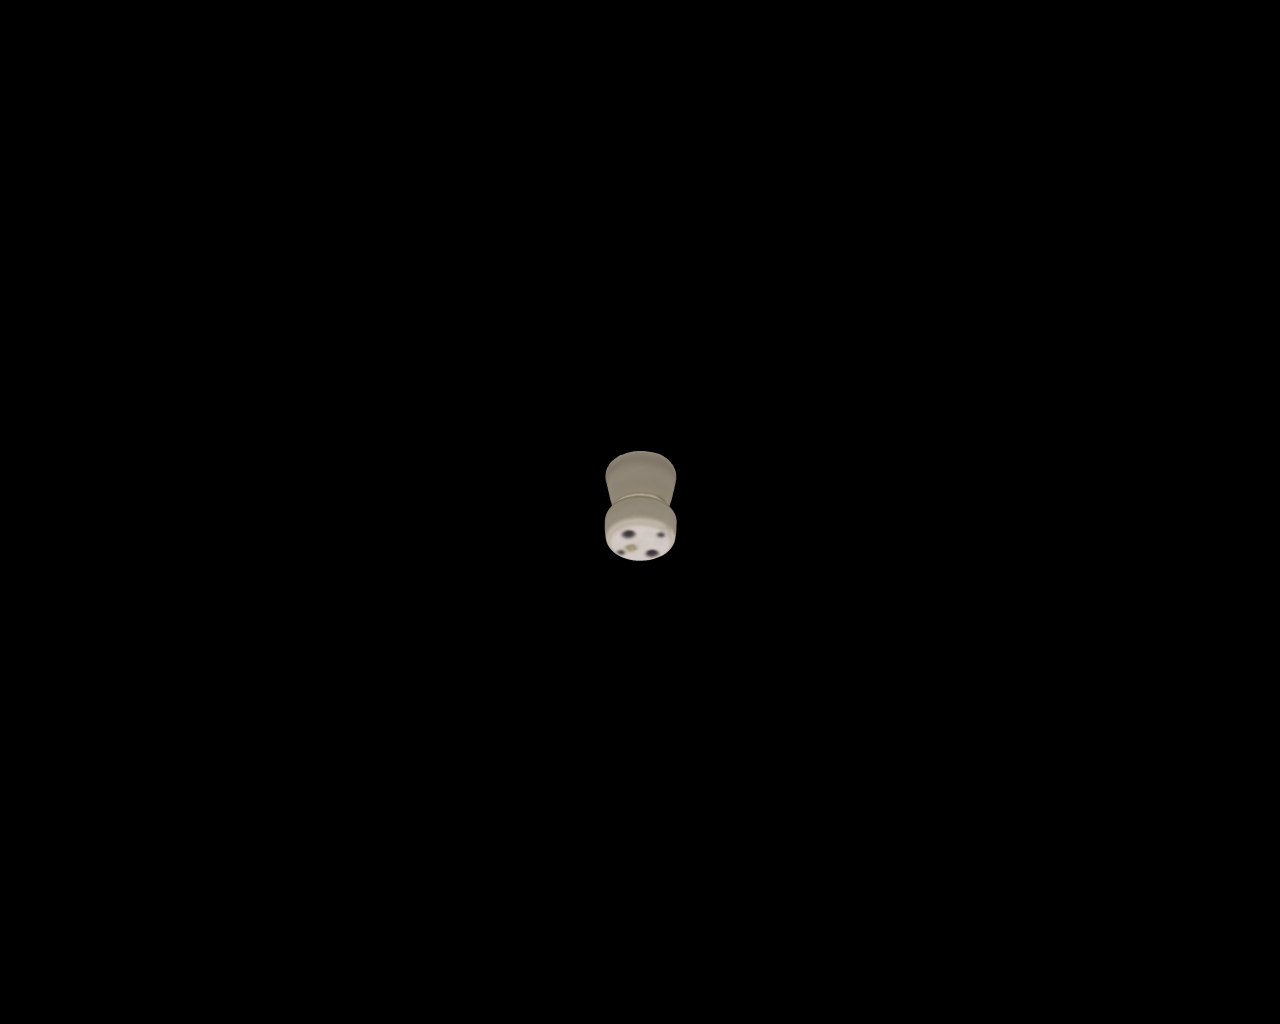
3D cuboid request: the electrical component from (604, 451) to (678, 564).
[{"bbox_3d":[0.001,-0.003,0.650,0.045,0.055,0.044,0,-38,0],"label":"electrical component"}]
